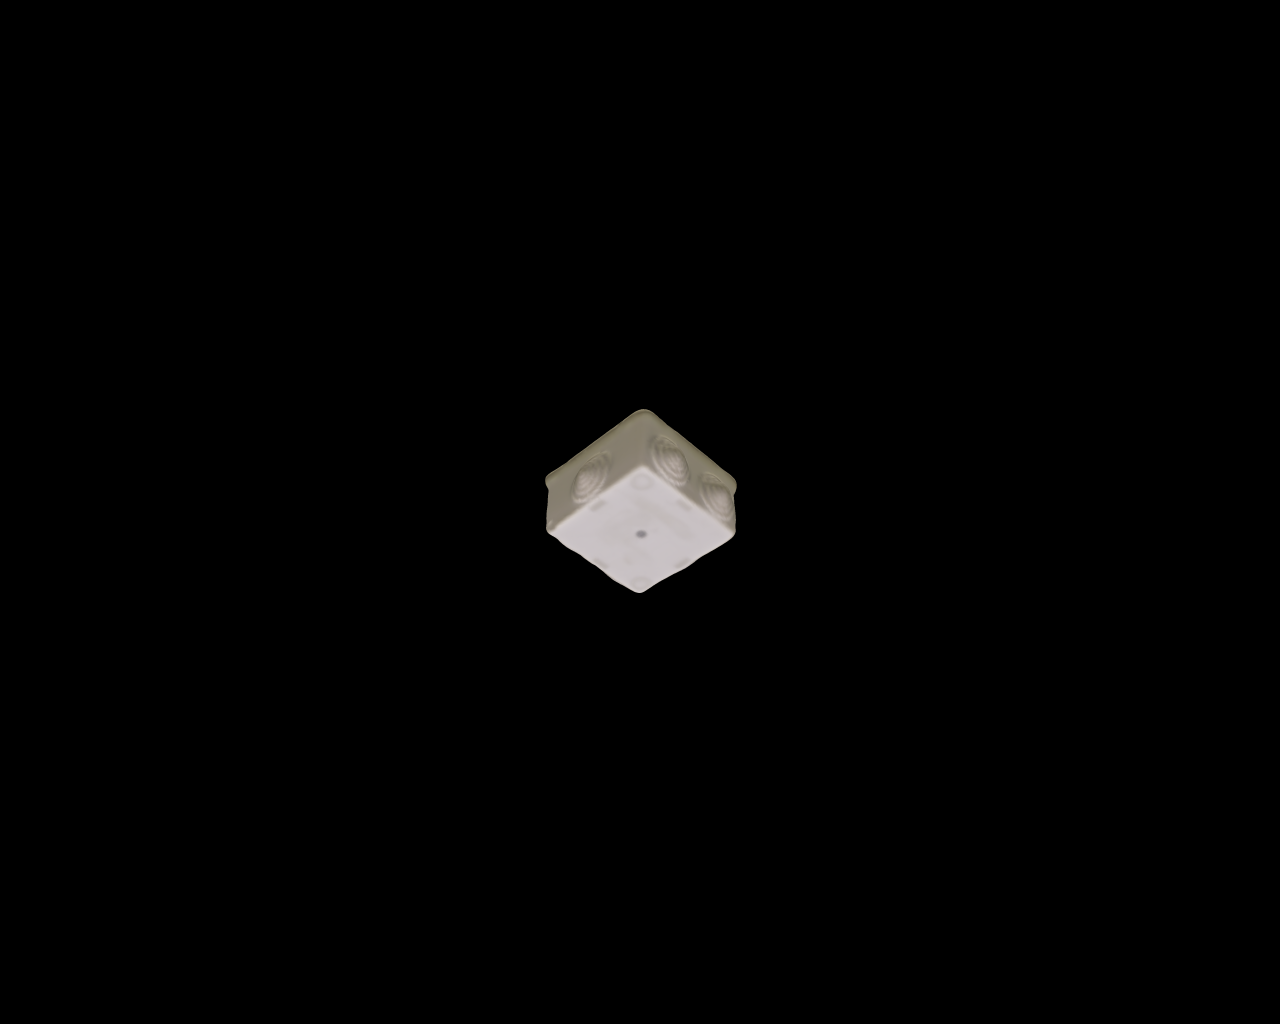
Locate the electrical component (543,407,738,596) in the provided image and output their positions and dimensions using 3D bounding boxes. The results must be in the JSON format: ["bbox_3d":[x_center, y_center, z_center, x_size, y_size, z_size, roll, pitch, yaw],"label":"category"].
[{"bbox_3d":[0.001,-0.003,0.650,0.099,0.048,0.099,-33,-54,29],"label":"electrical component"}]
